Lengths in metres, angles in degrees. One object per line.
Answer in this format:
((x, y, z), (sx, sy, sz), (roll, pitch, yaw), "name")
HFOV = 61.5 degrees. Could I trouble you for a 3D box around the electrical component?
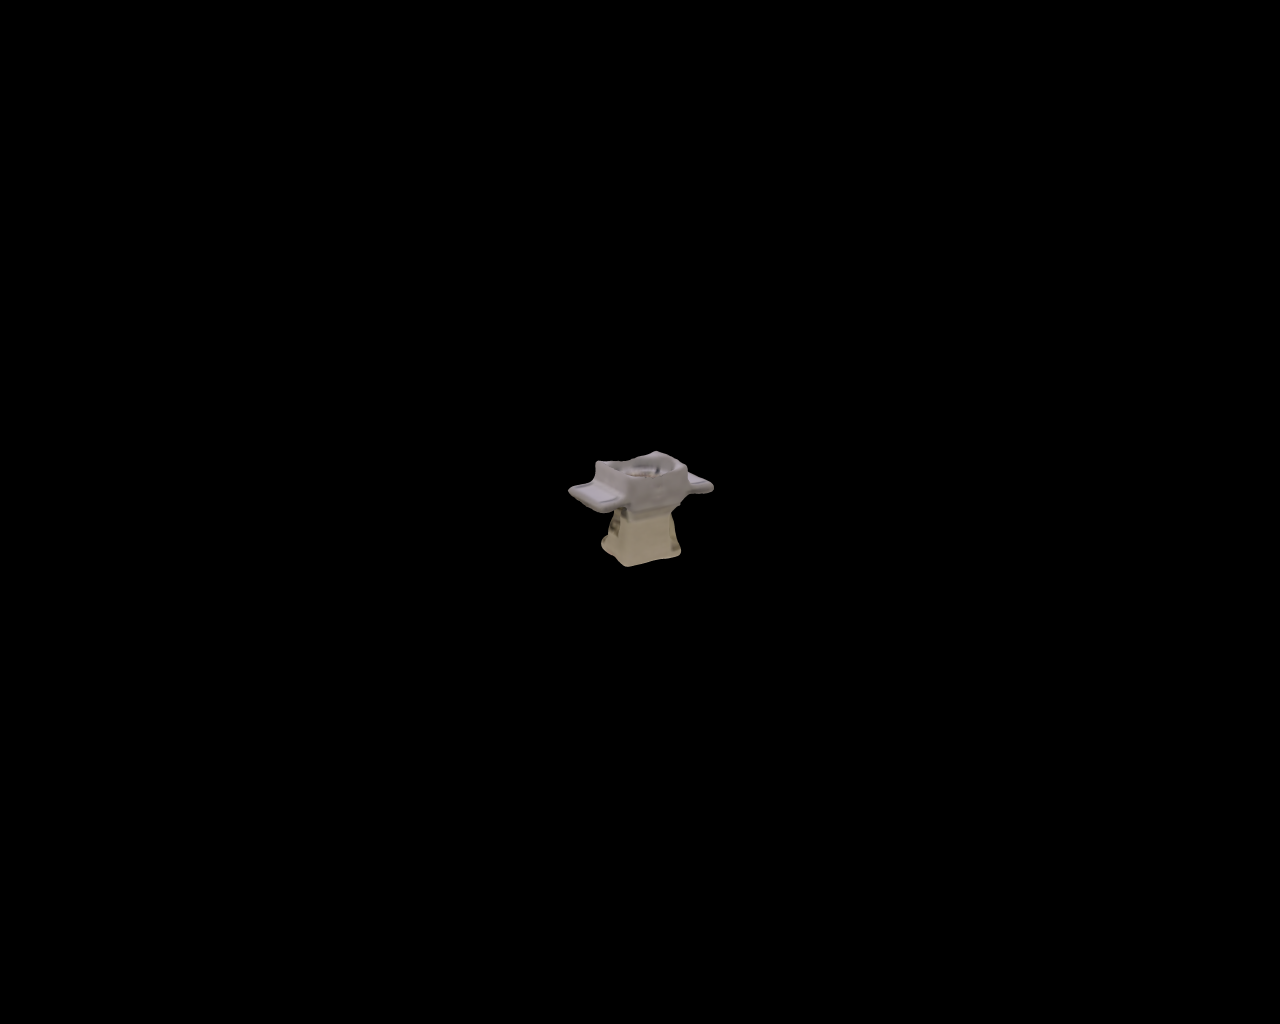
((0.001, -0.003, 0.650), (0.081, 0.063, 0.042), (-11, 23, -27), "electrical component")
